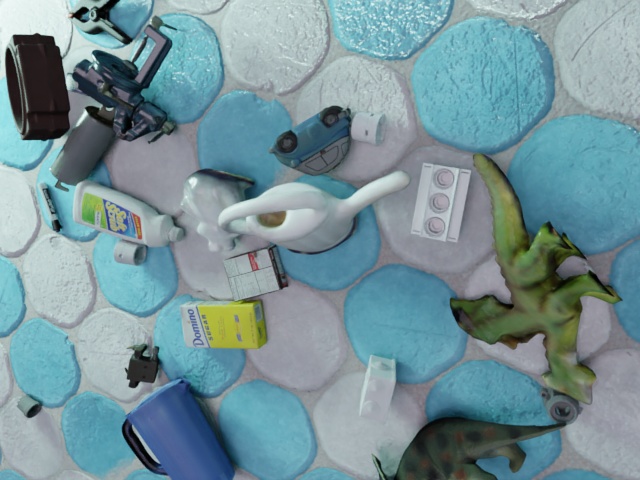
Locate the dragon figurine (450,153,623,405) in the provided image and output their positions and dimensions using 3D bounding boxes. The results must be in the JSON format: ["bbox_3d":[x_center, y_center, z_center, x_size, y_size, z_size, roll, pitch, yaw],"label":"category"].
[{"bbox_3d":[0.315,0.080,0.836,0.239,0.123,0.413,-44,80,27],"label":"dragon figurine"}]

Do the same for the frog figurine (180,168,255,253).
[{"bbox_3d":[-0.205,-0.056,1.001,0.137,0.122,0.159,12,89,-1],"label":"frog figurine"}]

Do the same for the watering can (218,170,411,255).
[{"bbox_3d":[0.003,-0.044,0.872,0.346,0.223,0.105,-9,77,21],"label":"watering can"}]
